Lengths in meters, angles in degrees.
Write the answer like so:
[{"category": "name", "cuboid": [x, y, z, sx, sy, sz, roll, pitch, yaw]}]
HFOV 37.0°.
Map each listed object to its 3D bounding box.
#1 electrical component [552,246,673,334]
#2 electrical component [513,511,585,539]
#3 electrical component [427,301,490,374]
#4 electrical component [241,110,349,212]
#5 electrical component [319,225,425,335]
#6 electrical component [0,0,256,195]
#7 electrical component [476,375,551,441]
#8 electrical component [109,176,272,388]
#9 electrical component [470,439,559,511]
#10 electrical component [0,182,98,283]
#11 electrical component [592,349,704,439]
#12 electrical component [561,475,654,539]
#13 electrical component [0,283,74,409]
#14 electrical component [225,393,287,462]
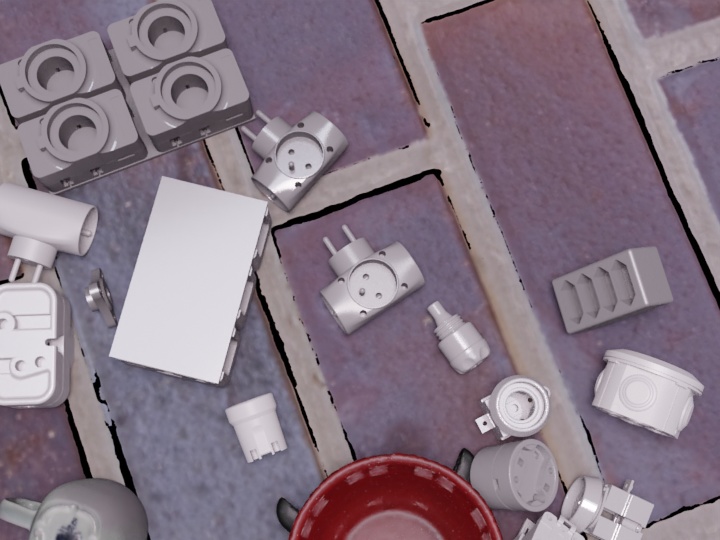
[{"category": "electrical component", "cuboid": [0.216, 0.015, 0.877, 0.076, 0.083, 0.047, -5, 76, -41]}, {"category": "electrical component", "cuboid": [0.138, 0.224, 0.828, 0.042, 0.063, 0.081, 36, 39, 5]}, {"category": "electrical component", "cuboid": [0.078, 0.053, 0.882, 0.035, 0.035, 0.061, -35, 79, -7]}, {"category": "electrical component", "cuboid": [-0.064, -0.102, 0.905, 0.079, 0.044, 0.077, 40, 81, 6]}, {"category": "electrical component", "cuboid": [0.000, 0.000, 0.886, 0.077, 0.044, 0.079, -33, 81, -7]}, {"category": "electrical component", "cuboid": [-0.195, -0.150, 0.904, 0.186, 0.060, 0.105, -22, 80, -5]}, {"category": "electrical component", "cuboid": [0.126, 0.110, 0.861, 0.066, 0.055, 0.048, -26, 81, -6]}, {"category": "electrical component", "cuboid": [-0.134, 0.012, 0.872, 0.089, 0.061, 0.150, 14, 79, 2]}, {"category": "electrical component", "cuboid": [0.120, 0.162, 0.845, 0.055, 0.047, 0.055, 11, 72, -37]}, {"category": "electrical component", "cuboid": [-0.266, -0.025, 0.887, 0.077, 0.043, 0.079, 15, 79, 2]}, {"category": "electrical component", "cuboid": [0.227, 0.097, 0.854, 0.080, 0.080, 0.051, 22, 85, 3]}, {"category": "electrical component", "cuboid": [0.193, 0.193, 0.852, 0.055, 0.048, 0.066, 26, 80, -4]}, {"category": "electrical component", "cuboid": [-0.263, 0.062, 0.862, 0.054, 0.059, 0.095, -2, 79, -1]}, {"category": "electrical component", "cuboid": [-0.082, 0.127, 0.863, 0.040, 0.040, 0.046, -20, 86, -5]}]
